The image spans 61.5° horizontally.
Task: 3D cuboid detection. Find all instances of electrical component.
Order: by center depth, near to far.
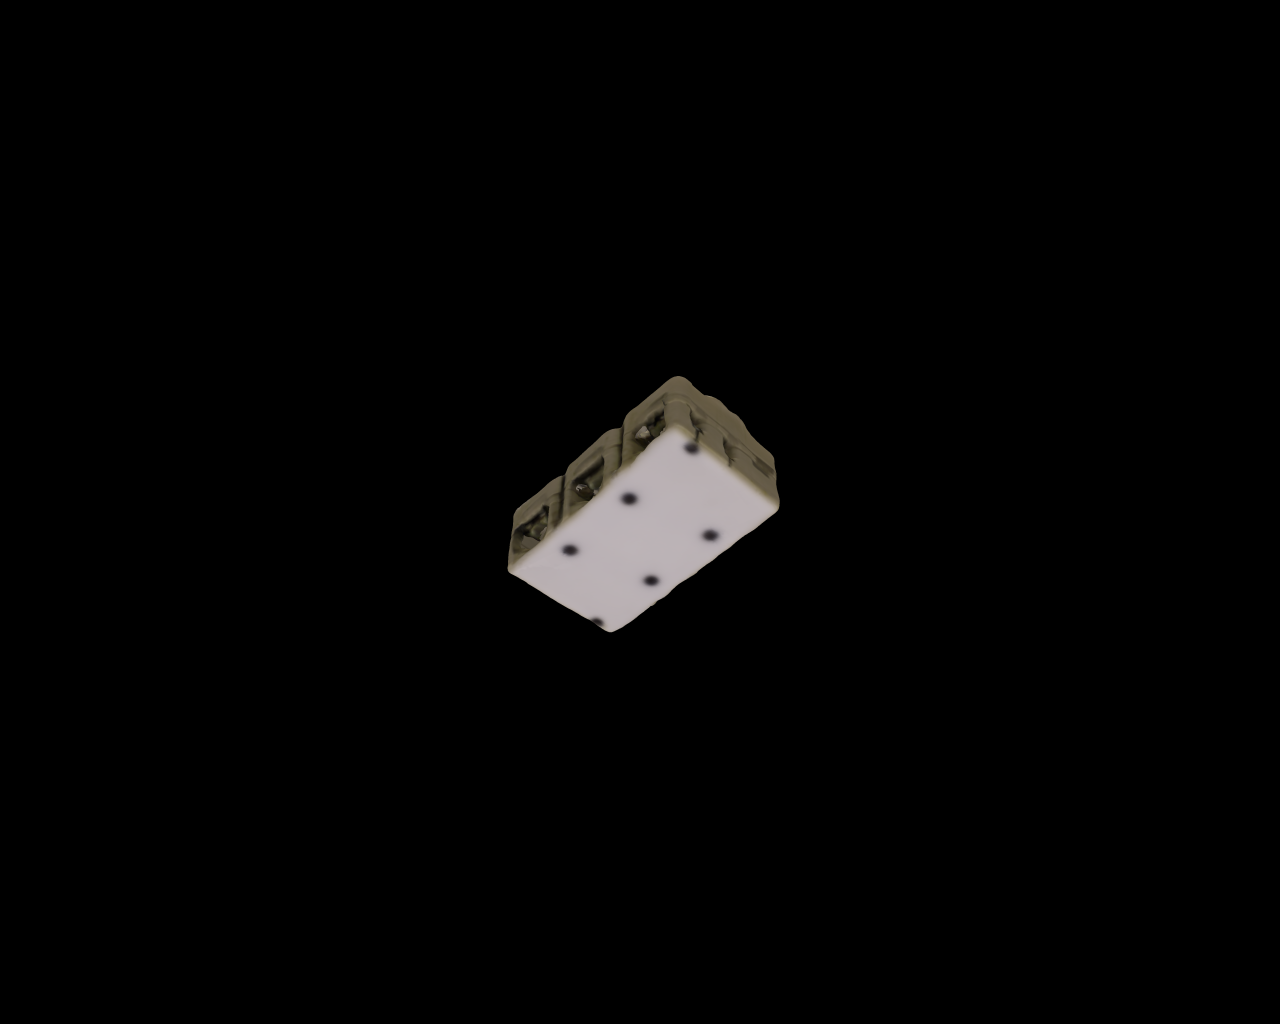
[{"bbox_3d":[0.001,-0.003,0.650,0.089,0.062,0.150,36,-58,-27],"label":"electrical component"}]
